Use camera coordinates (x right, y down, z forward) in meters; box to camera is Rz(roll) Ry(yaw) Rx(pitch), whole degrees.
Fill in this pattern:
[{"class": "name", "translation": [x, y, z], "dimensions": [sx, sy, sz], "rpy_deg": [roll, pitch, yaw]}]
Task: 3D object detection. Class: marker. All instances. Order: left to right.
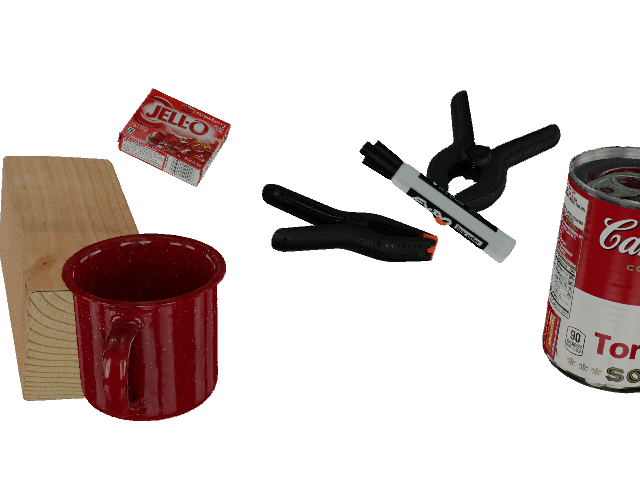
[{"class": "marker", "translation": [0.077, -0.028, 0.716], "dimensions": [0.121, 0.020, 0.020], "rpy_deg": [36, 0, 1]}]

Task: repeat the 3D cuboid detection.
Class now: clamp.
[{"class": "clamp", "translation": [0.032, -0.008, 1.212], "dimensions": [0.210, 0.036, 0.164], "rpy_deg": [14, 21, -5]}, {"class": "clamp", "translation": [0.153, -0.087, 1.088], "dimensions": [0.120, 0.039, 0.171], "rpy_deg": [29, 55, 29]}]

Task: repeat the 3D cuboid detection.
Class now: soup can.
[{"class": "soup can", "translation": [0.147, 0.014, 0.519], "dimensions": [0.068, 0.102, 0.068], "rpy_deg": [2, 27, -1]}]

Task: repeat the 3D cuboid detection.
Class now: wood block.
[{"class": "wood block", "translation": [-0.189, 0.021, 0.810], "dimensions": [0.090, 0.091, 0.206], "rpy_deg": [1, 29, -22]}]

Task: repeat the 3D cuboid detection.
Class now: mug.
[{"class": "mug", "translation": [-0.102, 0.056, 0.614], "dimensions": [0.093, 0.081, 0.117], "rpy_deg": [3, 25, 2]}]

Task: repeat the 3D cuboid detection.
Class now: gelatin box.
[{"class": "gelatin box", "translation": [-0.144, -0.103, 1.054], "dimensions": [0.089, 0.073, 0.030], "rpy_deg": [26, -41, 1]}]
